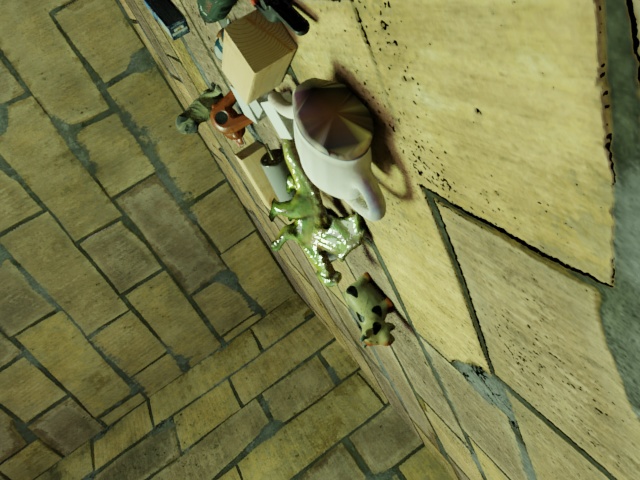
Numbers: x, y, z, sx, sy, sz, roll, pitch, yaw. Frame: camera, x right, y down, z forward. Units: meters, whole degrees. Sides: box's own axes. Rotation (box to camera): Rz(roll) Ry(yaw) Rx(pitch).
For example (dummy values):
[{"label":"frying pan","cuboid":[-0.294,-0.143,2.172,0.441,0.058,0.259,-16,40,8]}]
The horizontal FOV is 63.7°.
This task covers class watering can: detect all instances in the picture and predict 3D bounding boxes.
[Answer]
[{"label":"watering can","cuboid":[-0.004,-0.179,0.847,0.352,0.104,0.220,52,169,21]}]

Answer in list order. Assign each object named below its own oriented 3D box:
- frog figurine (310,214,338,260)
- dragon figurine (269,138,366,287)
[{"label":"frog figurine","cuboid":[0.022,-0.014,1.377,0.138,0.121,0.160,44,-157,14]},{"label":"dragon figurine","cuboid":[0.004,-0.060,1.195,0.244,0.124,0.401,20,124,27]}]
